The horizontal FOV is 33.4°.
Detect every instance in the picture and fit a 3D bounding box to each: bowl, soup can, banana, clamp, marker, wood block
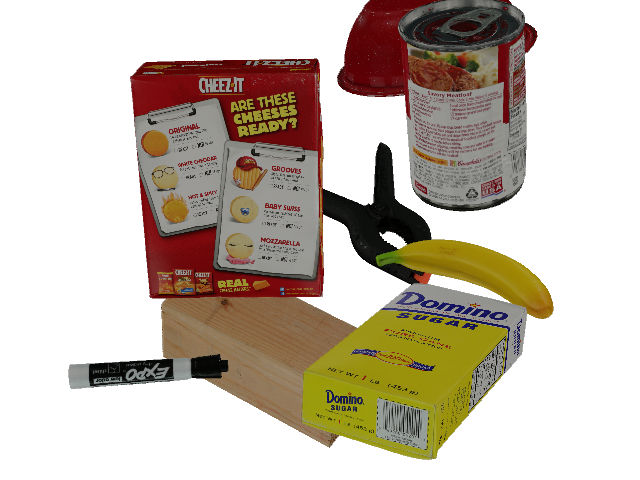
[{"bbox_3d":[0.085,-0.169,0.840,0.162,0.055,0.162,-14,24,6],"label":"bowl"},{"bbox_3d":[0.081,-0.076,0.601,0.068,0.102,0.068,-5,33,3],"label":"soup can"},{"bbox_3d":[0.150,0.033,1.035,0.198,0.037,0.069,15,43,39],"label":"banana"},{"bbox_3d":[0.052,-0.026,1.216,0.164,0.210,0.036,-14,-38,-25],"label":"clamp"},{"bbox_3d":[-0.132,0.100,0.821,0.121,0.020,0.020,-4,0,-4],"label":"marker"},{"bbox_3d":[-0.053,0.111,1.096,0.206,0.090,0.090,26,48,19],"label":"wood block"}]

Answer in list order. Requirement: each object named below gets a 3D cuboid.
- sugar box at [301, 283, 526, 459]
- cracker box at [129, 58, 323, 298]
[{"bbox_3d":[0.069,0.082,0.727,0.093,0.048,0.176,13,25,25],"label":"sugar box"},{"bbox_3d":[-0.079,-0.055,0.978,0.164,0.214,0.072,-1,22,2],"label":"cracker box"}]
